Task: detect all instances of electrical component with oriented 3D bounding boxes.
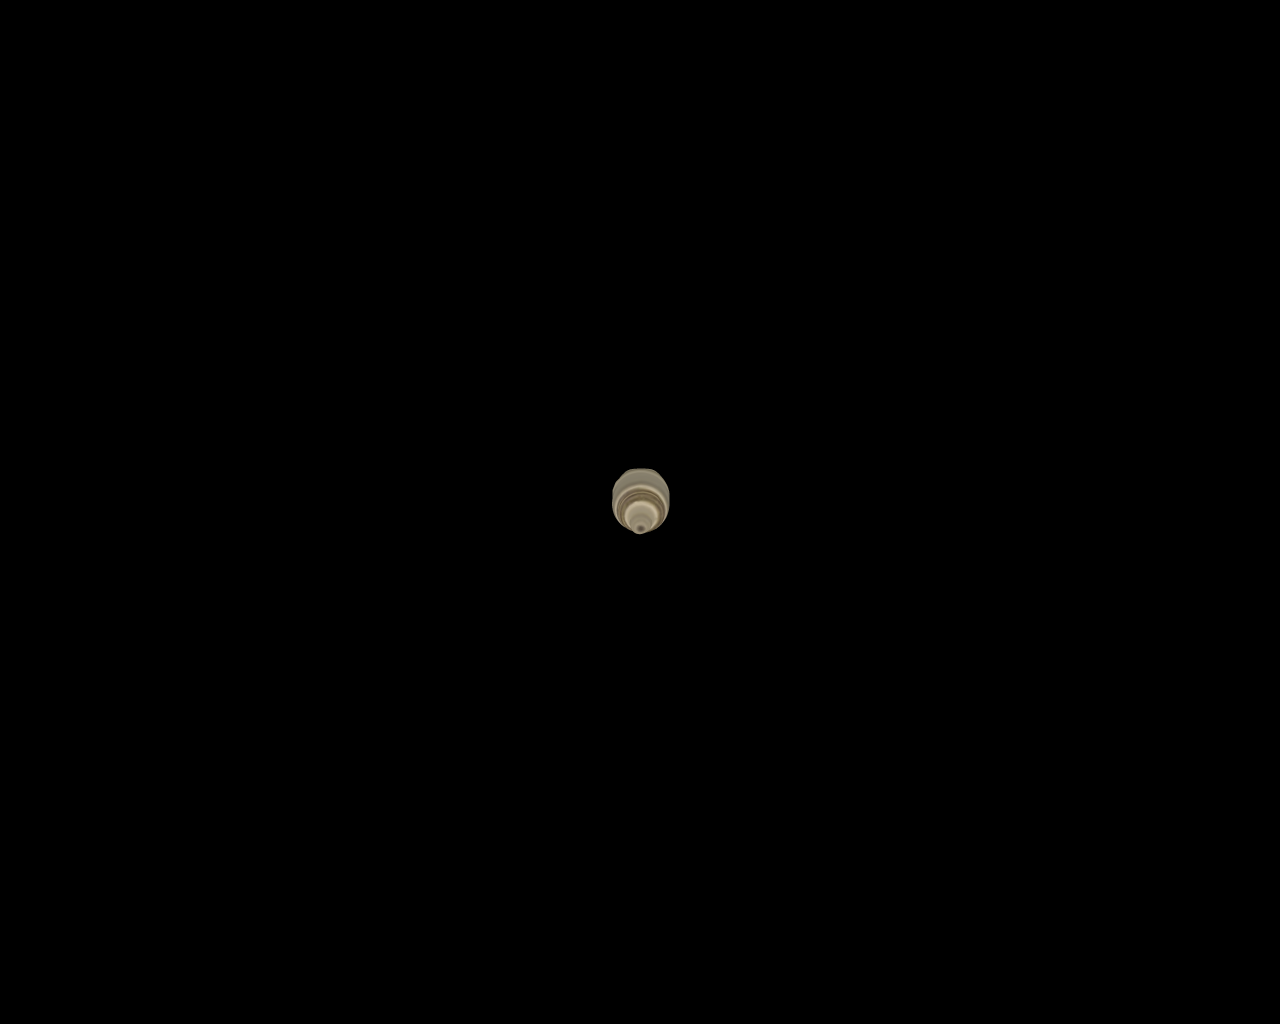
[{"bbox_3d":[0.001,-0.003,0.650,0.035,0.035,0.061,0,24,0],"label":"electrical component"}]
